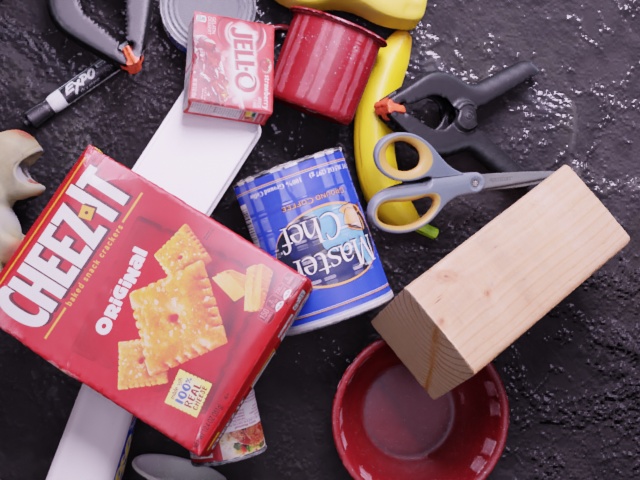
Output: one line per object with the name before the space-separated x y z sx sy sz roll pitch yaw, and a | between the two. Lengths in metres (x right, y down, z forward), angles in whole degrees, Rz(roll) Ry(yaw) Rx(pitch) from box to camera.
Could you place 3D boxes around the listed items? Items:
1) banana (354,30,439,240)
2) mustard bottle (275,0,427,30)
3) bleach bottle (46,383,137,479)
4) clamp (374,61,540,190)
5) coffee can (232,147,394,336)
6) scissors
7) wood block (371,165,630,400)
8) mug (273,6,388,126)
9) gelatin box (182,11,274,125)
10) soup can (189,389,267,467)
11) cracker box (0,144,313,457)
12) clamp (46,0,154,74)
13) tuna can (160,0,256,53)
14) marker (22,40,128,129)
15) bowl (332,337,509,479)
banana | 0.062 -0.095 0.984 0.069 0.037 0.198 -8 91 -29
mustard bottle | 0.003 -0.253 0.966 0.191 0.058 0.096 8 81 -7
bleach bottle | -0.187 0.165 0.906 0.068 0.102 0.251 17 86 0
clamp | 0.132 -0.102 0.978 0.171 0.039 0.120 -6 87 -22
coffee can | -0.006 0.001 0.936 0.102 0.103 0.140 -20 91 -8
scissors | 0.125 -0.067 0.953 0.201 0.016 0.096 -22 104 -22
wood block | 0.158 0.035 0.927 0.205 0.091 0.090 -35 82 -27
mug | -0.007 -0.156 0.953 0.117 0.093 0.081 22 93 25
gelatin box | -0.077 -0.148 0.917 0.073 0.030 0.089 8 69 -17
soup can | -0.090 0.141 0.938 0.068 0.068 0.102 -12 90 -8
cracker box | -0.137 0.048 0.854 0.214 0.072 0.164 31 81 7
clamp | -0.199 -0.248 0.942 0.164 0.036 0.210 -33 85 -7
tuna can | -0.101 -0.208 0.963 0.086 0.034 0.086 0 89 -8
marker | -0.214 -0.138 0.953 0.121 0.020 0.020 -37 94 -8
bowl | 0.086 0.159 0.968 0.162 0.055 0.162 0 88 -8
